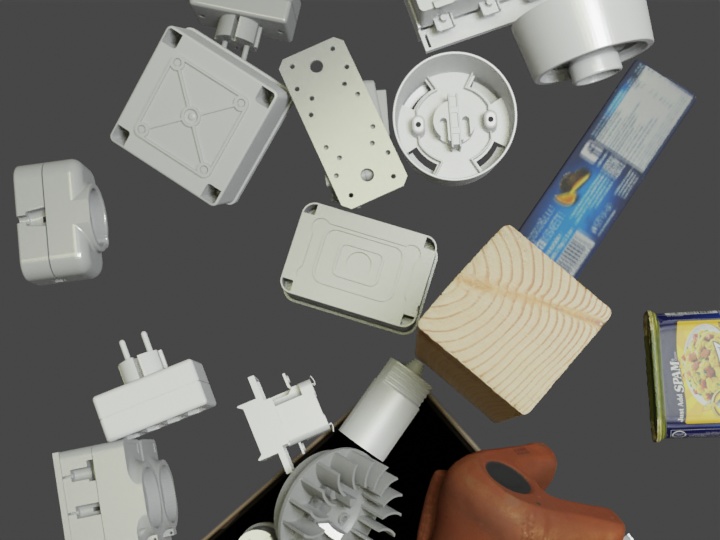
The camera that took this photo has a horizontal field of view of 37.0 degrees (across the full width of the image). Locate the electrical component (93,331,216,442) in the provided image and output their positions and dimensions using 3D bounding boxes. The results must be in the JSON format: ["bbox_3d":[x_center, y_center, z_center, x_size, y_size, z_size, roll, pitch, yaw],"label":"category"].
[{"bbox_3d":[-0.169,0.087,0.857,0.083,0.047,0.075,-22,81,-1],"label":"electrical component"}]

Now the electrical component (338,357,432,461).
[{"bbox_3d":[0.024,0.105,0.849,0.043,0.043,0.081,35,84,7],"label":"electrical component"}]

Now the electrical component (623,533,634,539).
[{"bbox_3d":[0.202,0.227,0.820,0.066,0.047,0.076,-35,72,-4],"label":"electrical component"}]

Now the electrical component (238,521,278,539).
[{"bbox_3d":[-0.076,0.217,0.833,0.040,0.046,0.040,-1,81,4],"label":"electrical component"}]

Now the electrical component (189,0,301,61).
[{"bbox_3d":[-0.100,-0.206,0.902,0.083,0.047,0.075,12,81,4],"label":"electrical component"}]

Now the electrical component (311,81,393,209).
[{"bbox_3d":[-0.001,-0.098,0.873,0.061,0.061,0.096,-11,80,0],"label":"electrical component"}]

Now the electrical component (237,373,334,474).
[{"bbox_3d":[-0.058,0.118,0.851,0.064,0.042,0.081,-22,81,-3],"label":"electrical component"}]

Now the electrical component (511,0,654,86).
[{"bbox_3d":[0.182,-0.182,0.860,0.108,0.108,0.060,-16,87,-1],"label":"electrical component"}]

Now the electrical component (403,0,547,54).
[{"bbox_3d":[0.099,-0.240,0.892,0.121,0.063,0.078,-19,80,-1],"label":"electrical component"}]

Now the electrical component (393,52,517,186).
[{"bbox_3d":[0.076,-0.119,0.873,0.099,0.064,0.099,0,81,2],"label":"electrical component"}]

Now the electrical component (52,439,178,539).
[{"bbox_3d":[-0.171,0.223,0.806,0.060,0.105,0.186,-12,81,0],"label":"electrical component"}]

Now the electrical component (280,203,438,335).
[{"bbox_3d":[0.000,0.000,0.860,0.113,0.057,0.078,17,82,5],"label":"electrical component"}]

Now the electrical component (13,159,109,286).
[{"bbox_3d":[-0.242,-0.039,0.877,0.059,0.053,0.095,-8,81,1],"label":"electrical component"}]

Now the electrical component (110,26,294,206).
[{"bbox_3d":[-0.127,-0.124,0.870,0.109,0.056,0.108,33,103,6],"label":"electrical component"}]
